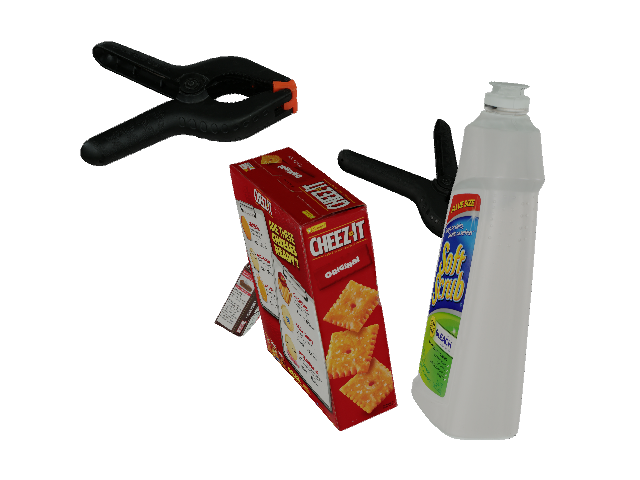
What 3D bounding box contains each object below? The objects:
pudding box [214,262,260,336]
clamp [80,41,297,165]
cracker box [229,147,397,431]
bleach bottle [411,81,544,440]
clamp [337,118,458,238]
[{"bbox_3d":[-0.071,0.051,1.254,0.039,0.090,0.113,31,28,5],"label":"pudding box"},{"bbox_3d":[-0.107,-0.118,0.842,0.171,0.120,0.039,-8,-28,-8],"label":"clamp"},{"bbox_3d":[-0.006,0.041,0.981,0.072,0.214,0.164,-20,30,-19],"label":"cracker box"},{"bbox_3d":[0.118,0.011,0.774,0.068,0.251,0.103,2,14,-12],"label":"bleach bottle"},{"bbox_3d":[0.128,-0.055,1.217,0.164,0.210,0.036,-15,-37,-27],"label":"clamp"}]
